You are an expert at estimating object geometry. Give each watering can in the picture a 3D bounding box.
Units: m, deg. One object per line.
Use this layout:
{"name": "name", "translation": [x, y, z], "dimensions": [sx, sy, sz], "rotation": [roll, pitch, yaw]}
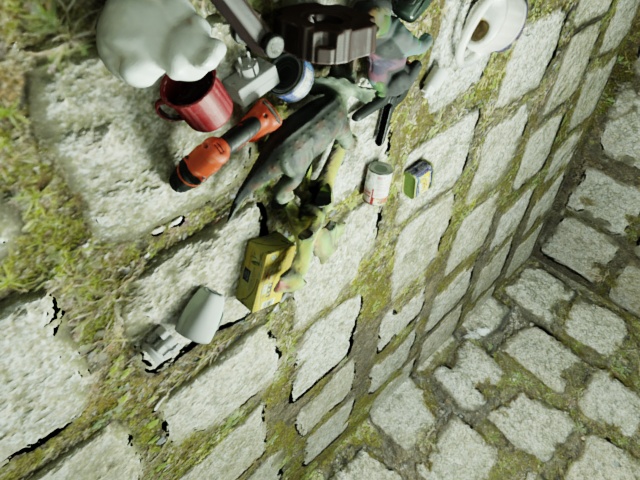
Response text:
{"name": "watering can", "translation": [0.462, -0.594, 1.305], "dimensions": [0.226, 0.340, 0.105], "rotation": [-19, 54, -45]}

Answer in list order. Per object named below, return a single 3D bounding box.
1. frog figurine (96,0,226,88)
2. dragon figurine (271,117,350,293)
{"name": "frog figurine", "translation": [-0.208, -0.256, 0.667], "dimensions": [0.161, 0.138, 0.121], "rotation": [36, -4, 32]}
{"name": "dragon figurine", "translation": [0.004, -0.060, 1.185], "dimensions": [0.123, 0.416, 0.238], "rotation": [21, -23, 24]}
